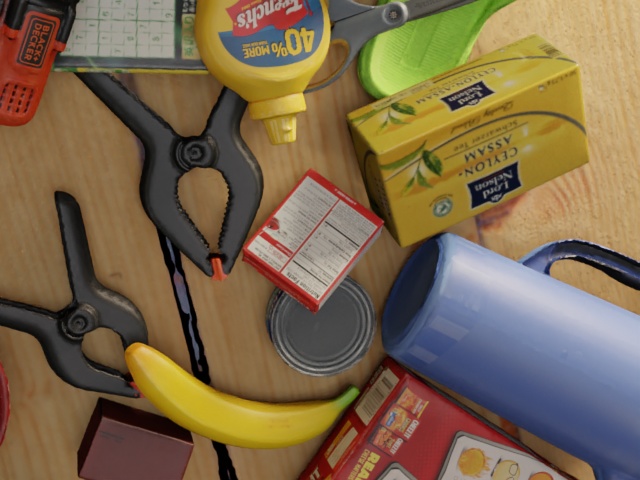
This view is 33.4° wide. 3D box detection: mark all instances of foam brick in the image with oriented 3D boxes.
[{"bbox_3d":[-0.144,0.164,0.832,0.078,0.051,0.053,21,93,-14],"label":"foam brick"}]

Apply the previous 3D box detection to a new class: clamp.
[{"bbox_3d":[-0.086,-0.075,0.810,0.164,0.036,0.210,-17,102,-1],"label":"clamp"},{"bbox_3d":[-0.197,0.062,0.810,0.120,0.039,0.171,-32,104,-4],"label":"clamp"}]

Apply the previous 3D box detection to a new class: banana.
[{"bbox_3d":[-0.067,0.129,0.841,0.197,0.037,0.069,14,95,-25],"label":"banana"}]

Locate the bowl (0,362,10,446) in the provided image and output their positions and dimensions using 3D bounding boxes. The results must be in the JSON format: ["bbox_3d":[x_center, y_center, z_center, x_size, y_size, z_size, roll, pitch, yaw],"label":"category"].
[{"bbox_3d":[-0.310,0.116,0.787,0.162,0.055,0.162,-2,100,-12],"label":"bowl"}]

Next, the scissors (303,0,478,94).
[{"bbox_3d":[0.040,-0.181,0.797,0.202,0.016,0.096,-30,93,16],"label":"scissors"}]

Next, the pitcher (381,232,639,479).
[{"bbox_3d":[0.180,0.081,0.854,0.242,0.149,0.145,27,122,-11],"label":"pitcher"}]

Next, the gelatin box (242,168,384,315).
[{"bbox_3d":[-0.006,0.001,0.822,0.073,0.030,0.089,36,73,10],"label":"gelatin box"}]

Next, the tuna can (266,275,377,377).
[{"bbox_3d":[0.000,0.064,0.854,0.086,0.034,0.086,-2,100,-12],"label":"tuna can"}]

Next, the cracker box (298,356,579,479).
[{"bbox_3d":[0.098,0.220,0.882,0.213,0.072,0.164,34,92,-16],"label":"cracker box"}]

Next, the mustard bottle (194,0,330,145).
[{"bbox_3d":[-0.043,-0.162,0.753,0.096,0.058,0.191,-14,100,-23],"label":"mustard bottle"}]

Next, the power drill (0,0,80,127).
[{"bbox_3d":[-0.239,-0.172,0.667,0.187,0.057,0.184,10,110,-36],"label":"power drill"}]
